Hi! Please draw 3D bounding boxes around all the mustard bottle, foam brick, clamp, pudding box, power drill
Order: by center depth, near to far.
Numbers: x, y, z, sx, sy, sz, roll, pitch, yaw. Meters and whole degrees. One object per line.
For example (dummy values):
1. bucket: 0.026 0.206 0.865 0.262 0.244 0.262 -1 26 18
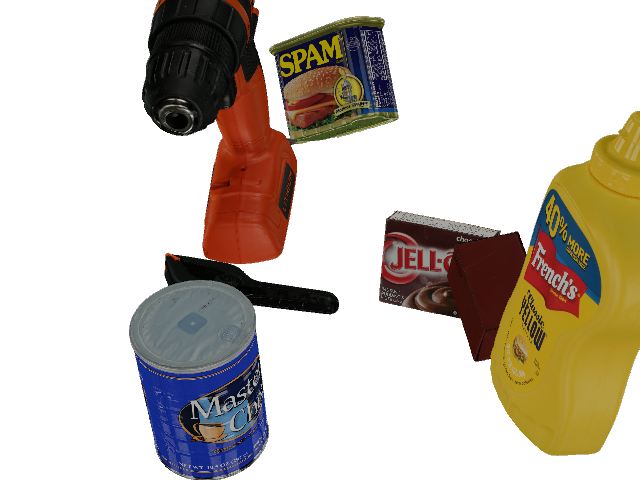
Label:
1. mustard bottle: 0.144 0.018 0.567 0.058 0.192 0.096 1 37 -13
2. power drill: -0.055 -0.075 0.626 0.057 0.184 0.188 1 -44 8
3. foam brick: 0.132 0.042 0.802 0.051 0.078 0.053 -10 -30 -7
4. pudding box: 0.118 0.025 1.065 0.114 0.090 0.039 10 22 17
5. clamp: -0.107 0.062 1.195 0.210 0.036 0.164 19 23 29

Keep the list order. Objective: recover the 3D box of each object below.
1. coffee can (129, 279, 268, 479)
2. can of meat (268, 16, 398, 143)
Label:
1. coffee can: -0.100 0.119 0.902 0.103 0.140 0.103 -2 40 2
2. can of meat: 0.012 -0.132 0.894 0.102 0.084 0.057 -12 -2 40
